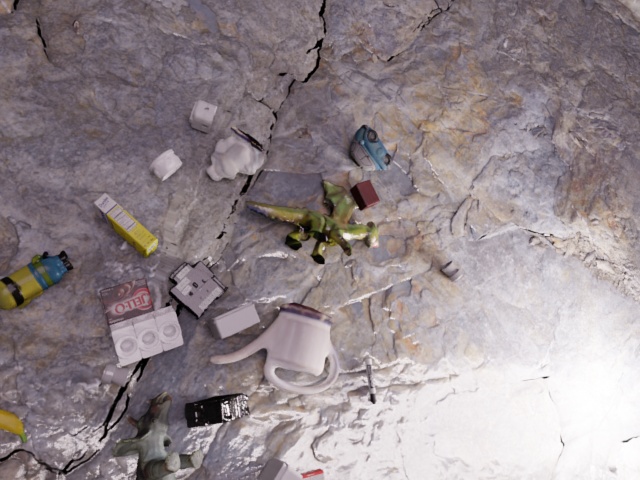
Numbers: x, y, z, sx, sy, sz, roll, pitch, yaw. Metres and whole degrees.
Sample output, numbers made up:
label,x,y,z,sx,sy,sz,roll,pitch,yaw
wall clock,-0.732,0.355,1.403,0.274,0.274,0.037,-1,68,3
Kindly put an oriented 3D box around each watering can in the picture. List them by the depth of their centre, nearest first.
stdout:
label,x,y,z,sx,sy,sz,roll,pitch,yaw
watering can,-0.094,0.268,1.336,0.346,0.103,0.228,22,67,-20

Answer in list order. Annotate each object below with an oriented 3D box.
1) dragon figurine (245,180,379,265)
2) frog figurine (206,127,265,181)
label,x,y,z,sx,sy,sz,roll,pitch,yaw
dragon figurine,0.005,-0.076,1.508,0.409,0.120,0.248,33,49,-9
frog figurine,-0.241,-0.228,1.466,0.136,0.124,0.158,35,102,-15
